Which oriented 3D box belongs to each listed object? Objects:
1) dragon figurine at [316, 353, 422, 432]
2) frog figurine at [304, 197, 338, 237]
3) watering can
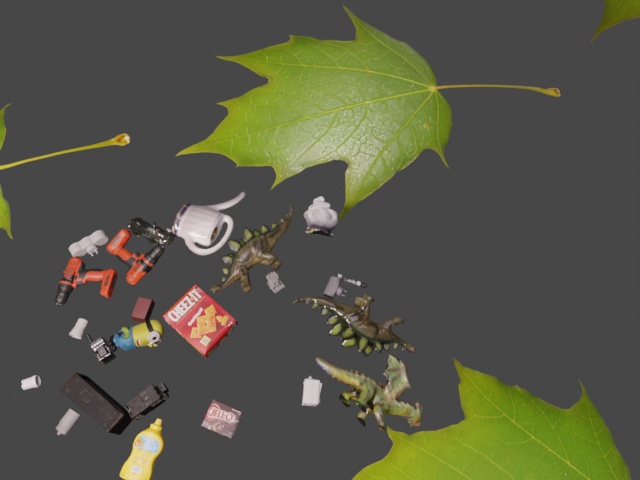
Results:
[{"bbox_3d":[0.198,0.500,1.792,0.246,0.120,0.412,-36,81,-28],"label":"dragon figurine"},{"bbox_3d":[0.006,-0.104,2.067,0.137,0.121,0.161,2,75,16],"label":"frog figurine"},{"bbox_3d":[-0.440,-0.087,2.027,0.224,0.101,0.356,17,51,3],"label":"watering can"}]
